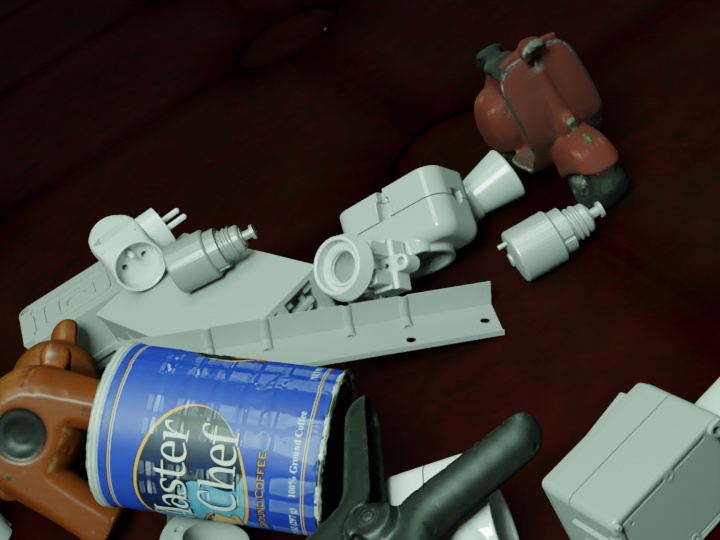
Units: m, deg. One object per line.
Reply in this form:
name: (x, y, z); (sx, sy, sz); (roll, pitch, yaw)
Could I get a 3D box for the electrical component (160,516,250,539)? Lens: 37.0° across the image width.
electrical component: (-0.105, 0.183, 0.643); (0.079, 0.044, 0.077); (-3, 20, -28)

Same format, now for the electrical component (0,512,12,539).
electrical component: (-0.288, 0.188, 0.804); (0.040, 0.046, 0.040); (-21, 33, 14)

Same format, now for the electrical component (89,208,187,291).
electrical component: (-0.181, -0.025, 0.902); (0.079, 0.043, 0.077); (-37, 32, -12)

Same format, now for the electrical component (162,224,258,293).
electrical component: (-0.116, -0.013, 0.835); (0.078, 0.040, 0.040); (-26, 32, 6)

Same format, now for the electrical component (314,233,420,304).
electrical component: (0.000, 0.000, 0.766); (0.066, 0.055, 0.048); (-20, 72, 35)

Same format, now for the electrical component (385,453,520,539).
electrical component: (0.051, 0.148, 0.576); (0.059, 0.053, 0.095); (-21, 33, 14)

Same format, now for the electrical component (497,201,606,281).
electrical component: (0.137, -0.024, 0.762); (0.078, 0.040, 0.040); (-30, 32, 0)

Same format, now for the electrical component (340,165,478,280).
electrical component: (0.038, -0.030, 0.813); (0.095, 0.054, 0.059); (-28, 68, 32)

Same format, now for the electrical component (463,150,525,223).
electrical component: (0.092, -0.058, 0.848); (0.065, 0.044, 0.044); (-37, 32, -1)

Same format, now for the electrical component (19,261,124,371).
electrical component: (-0.236, 0.044, 0.953); (0.113, 0.057, 0.078); (-33, 32, -5)

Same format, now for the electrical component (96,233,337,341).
electrical component: (-0.113, 0.039, 0.858); (0.186, 0.060, 0.105); (13, 52, 48)

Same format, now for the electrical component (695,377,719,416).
electrical component: (0.213, 0.066, 0.570); (0.081, 0.043, 0.043); (-41, 33, -17)

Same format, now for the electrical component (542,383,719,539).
electrical component: (0.138, 0.113, 0.547); (0.096, 0.061, 0.061); (-41, 33, -17)
